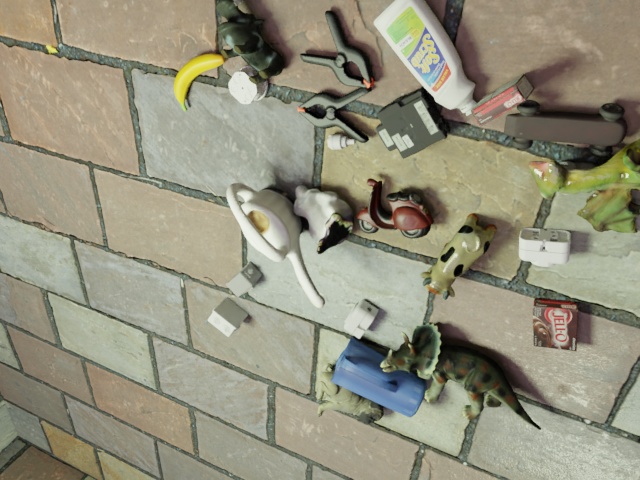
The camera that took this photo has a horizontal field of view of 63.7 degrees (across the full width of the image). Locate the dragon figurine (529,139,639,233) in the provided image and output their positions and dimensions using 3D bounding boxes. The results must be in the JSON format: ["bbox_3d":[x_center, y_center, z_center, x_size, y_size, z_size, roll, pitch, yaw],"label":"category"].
[{"bbox_3d":[0.581,-0.091,0.913,0.410,0.125,0.237,14,148,-1],"label":"dragon figurine"}]

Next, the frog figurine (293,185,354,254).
[{"bbox_3d":[0.004,-0.063,1.247,0.162,0.123,0.134,53,150,38],"label":"frog figurine"}]

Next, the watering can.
[{"bbox_3d":[-0.092,-0.005,1.239,0.103,0.228,0.346,-37,98,21],"label":"watering can"}]
